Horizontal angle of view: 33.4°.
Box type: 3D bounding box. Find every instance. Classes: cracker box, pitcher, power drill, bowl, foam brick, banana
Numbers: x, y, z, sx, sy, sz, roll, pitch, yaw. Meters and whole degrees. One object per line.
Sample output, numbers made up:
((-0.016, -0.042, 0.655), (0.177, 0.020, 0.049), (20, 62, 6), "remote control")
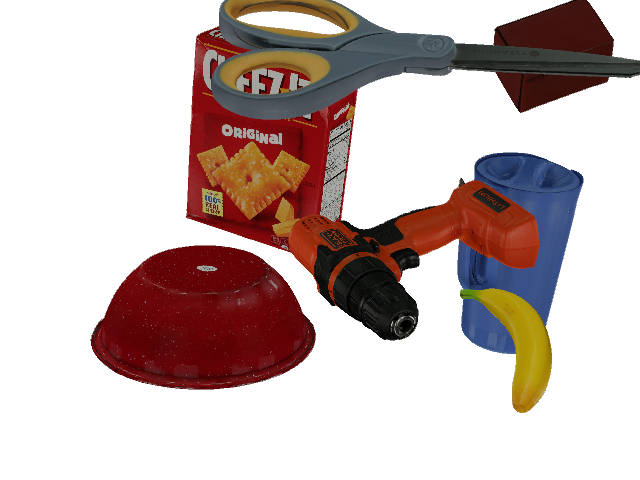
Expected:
((-0.055, -0.104, 1.129), (0.164, 0.214, 0.072), (19, 31, 21), "cracker box")
((0.239, 0.020, 1.354), (0.149, 0.243, 0.145), (5, 25, 0), "pitcher")
((0.086, 0.012, 0.898), (0.187, 0.057, 0.185), (-14, 30, -21), "power drill")
((-0.082, 0.045, 0.762), (0.162, 0.055, 0.162), (2, 21, -1), "bowl")
((0.182, -0.146, 0.836), (0.078, 0.051, 0.053), (-19, -31, -5), "foam brick")
((0.210, 0.108, 1.141), (0.069, 0.037, 0.198), (-24, 34, 4), "banana")

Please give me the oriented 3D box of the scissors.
((0.038, -0.075, 0.486), (0.202, 0.016, 0.096), (16, 49, 18), "scissors")
